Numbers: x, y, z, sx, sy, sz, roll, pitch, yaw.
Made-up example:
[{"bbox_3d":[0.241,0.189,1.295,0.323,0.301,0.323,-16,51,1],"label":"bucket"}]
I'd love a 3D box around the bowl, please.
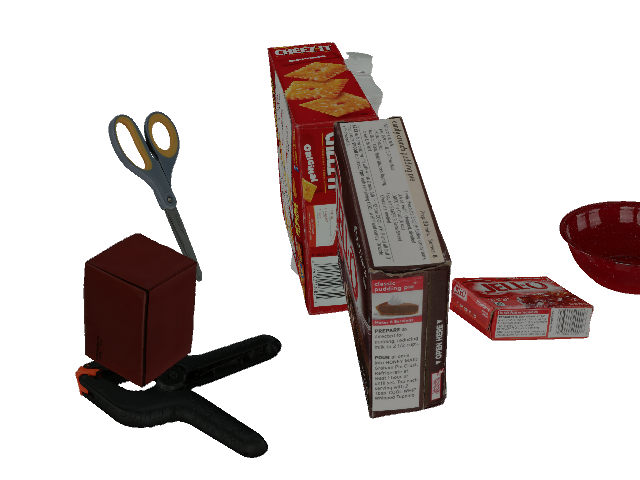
[{"bbox_3d":[0.339,0.013,1.157,0.162,0.055,0.162,-2,26,1],"label":"bowl"}]

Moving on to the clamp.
[{"bbox_3d":[-0.113,0.116,0.892,0.171,0.039,0.120,12,38,7],"label":"clamp"}]

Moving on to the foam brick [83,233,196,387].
[{"bbox_3d":[-0.118,0.044,0.696,0.053,0.078,0.051,25,36,24],"label":"foam brick"}]

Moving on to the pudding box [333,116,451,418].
[{"bbox_3d":[0.030,0.010,0.493,0.039,0.090,0.113,-8,40,-5],"label":"pudding box"}]

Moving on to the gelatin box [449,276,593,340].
[{"bbox_3d":[0.157,0.052,0.842,0.089,0.030,0.073,1,16,-19],"label":"gelatin box"}]

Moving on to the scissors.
[{"bbox_3d":[-0.165,-0.060,1.202,0.016,0.201,0.096,-19,19,44],"label":"scissors"}]

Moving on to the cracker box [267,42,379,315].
[{"bbox_3d":[0.004,-0.061,0.905,0.072,0.164,0.214,-6,26,-5],"label":"cracker box"}]

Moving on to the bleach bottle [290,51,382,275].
[{"bbox_3d":[0.029,-0.074,1.148,0.067,0.251,0.103,-7,24,-40],"label":"bleach bottle"}]
